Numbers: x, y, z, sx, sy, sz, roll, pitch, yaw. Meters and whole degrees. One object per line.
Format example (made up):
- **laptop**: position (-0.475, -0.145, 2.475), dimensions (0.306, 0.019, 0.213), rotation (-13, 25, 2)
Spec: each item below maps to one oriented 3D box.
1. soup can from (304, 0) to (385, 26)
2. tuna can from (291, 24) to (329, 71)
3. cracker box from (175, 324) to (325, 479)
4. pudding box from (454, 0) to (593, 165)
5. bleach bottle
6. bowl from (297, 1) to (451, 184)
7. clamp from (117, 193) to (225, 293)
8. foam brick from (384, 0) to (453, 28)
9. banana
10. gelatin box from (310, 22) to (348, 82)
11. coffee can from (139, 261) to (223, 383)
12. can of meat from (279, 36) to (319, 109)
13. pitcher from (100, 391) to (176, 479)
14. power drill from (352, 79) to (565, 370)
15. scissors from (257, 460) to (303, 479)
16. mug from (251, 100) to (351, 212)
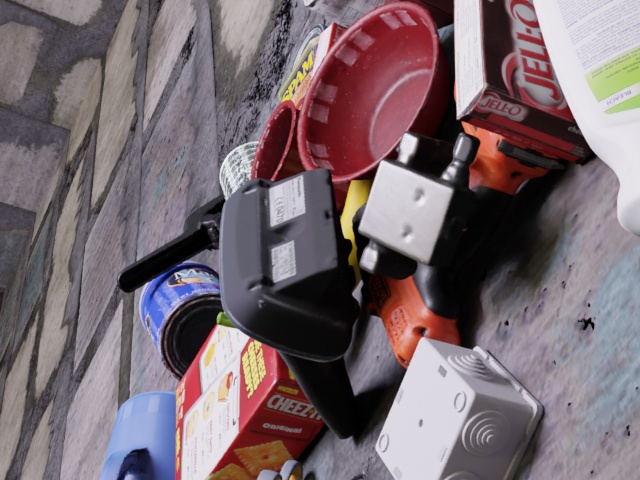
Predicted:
- **soup can**: position (0.044, -0.221, 0.951), dimensions (0.069, 0.102, 0.068), rotation (-52, 28, 43)
- **tuna can**: position (-0.001, -0.184, 1.129), dimensions (0.086, 0.033, 0.086), rotation (-51, 29, 43)
- **cracker box**: position (-0.061, 0.140, 0.961), dimensions (0.214, 0.072, 0.164), rotation (-56, 26, 34)
- **pudding box**: position (0.129, -0.110, 0.660), dimensions (0.039, 0.090, 0.113), rotation (-50, 29, 46)
- **bleach bottle**: position (0.168, -0.086, 0.562), dimensions (0.103, 0.068, 0.251), rotation (-28, 45, 31)
- **bowl**: position (0.054, -0.110, 0.869), dimensions (0.162, 0.055, 0.162), rotation (-30, 47, 38)
- **clamp**: position (-0.107, -0.008, 1.164), dimensions (0.165, 0.036, 0.209), rotation (-7, 24, 26)
- **foam brick**: position (0.093, -0.225, 0.900), dimensions (0.053, 0.051, 0.078), rotation (-6, 68, 68)
- **banana**: position (0.005, 0.017, 0.875), dimensions (0.197, 0.069, 0.037), rotation (-47, 4, -20)
- **gelatin box**: position (0.030, -0.141, 0.959), dimensions (0.030, 0.073, 0.089), rotation (-27, 48, 60)
- **coffee can**: position (-0.131, 0.087, 1.135), dimensions (0.103, 0.102, 0.140), rotation (-70, 21, 6)
- **can of meat**: position (0.002, -0.135, 1.053), dimensions (0.102, 0.057, 0.084), rotation (-53, 30, 41)
- **pitcher**: position (-0.164, 0.265, 1.026), dimensions (0.149, 0.144, 0.242), rotation (-51, 26, 42)
- **power drill**: position (0.086, -0.026, 0.748), dimensions (0.188, 0.057, 0.184), rotation (-64, 26, 27)
- **scissors**: position (-0.043, 0.265, 0.870), dimensions (0.096, 0.016, 0.202), rotation (-43, -37, -58)
- **mug**: position (-0.014, -0.064, 0.995), dimensions (0.117, 0.081, 0.093), rotation (-58, 24, 30)
